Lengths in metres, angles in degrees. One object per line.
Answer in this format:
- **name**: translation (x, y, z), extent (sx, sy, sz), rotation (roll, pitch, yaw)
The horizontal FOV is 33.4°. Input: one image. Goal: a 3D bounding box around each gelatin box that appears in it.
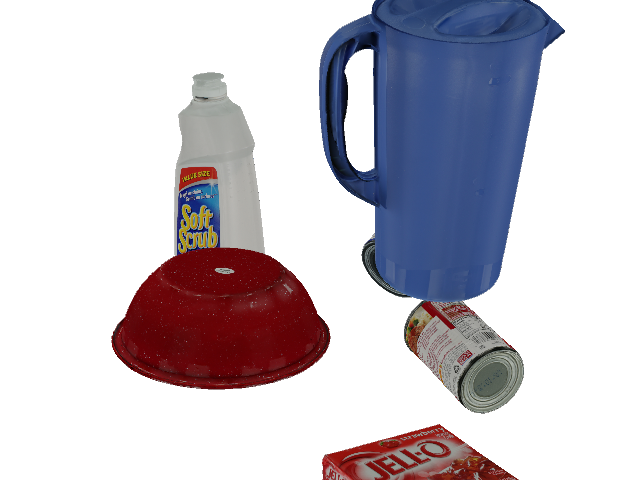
- **gelatin box**: translation (0.056, 0.139, 0.604), extent (0.089, 0.030, 0.073), rotation (-7, 22, -33)

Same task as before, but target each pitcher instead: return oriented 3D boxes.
- **pitcher**: translation (0.092, -0.074, 0.853), extent (0.149, 0.243, 0.144), rotation (19, 36, 26)

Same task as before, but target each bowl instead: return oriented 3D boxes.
- **bowl**: translation (-0.072, 0.047, 0.782), extent (0.162, 0.055, 0.162), rotation (2, 21, -1)

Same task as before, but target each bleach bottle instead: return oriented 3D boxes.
- **bleach bottle**: translation (-0.100, -0.032, 0.998), extent (0.067, 0.251, 0.103), rotation (-23, 30, -40)

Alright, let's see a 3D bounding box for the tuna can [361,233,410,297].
- **tuna can**: translation (0.090, 0.024, 1.226), extent (0.086, 0.086, 0.033), rotation (0, 37, 47)

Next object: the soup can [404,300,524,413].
- **soup can**: translation (0.129, 0.100, 0.963), extent (0.068, 0.068, 0.102), rotation (0, 25, -26)
